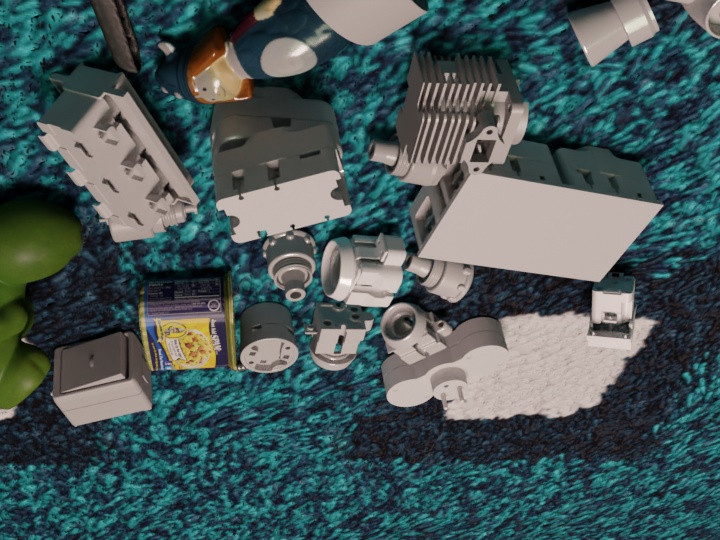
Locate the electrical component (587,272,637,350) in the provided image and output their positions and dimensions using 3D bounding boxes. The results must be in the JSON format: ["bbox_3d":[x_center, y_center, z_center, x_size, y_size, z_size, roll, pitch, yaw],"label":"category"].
[{"bbox_3d":[0.250,0.039,1.065,0.042,0.081,0.063,3,115,17],"label":"electrical component"}]

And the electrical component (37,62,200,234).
[{"bbox_3d":[-0.183,-0.087,0.808,0.079,0.063,0.121,18,153,31],"label":"electrical component"}]

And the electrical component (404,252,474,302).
[{"bbox_3d":[0.071,0.001,1.000,0.062,0.048,0.048,18,133,-22],"label":"electrical component"}]

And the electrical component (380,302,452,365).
[{"bbox_3d":[0.051,0.061,1.067,0.066,0.048,0.055,-27,146,18],"label":"electrical component"}]

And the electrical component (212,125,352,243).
[{"bbox_3d":[-0.057,-0.065,0.782,0.089,0.055,0.050,-14,141,4],"label":"electrical component"}]

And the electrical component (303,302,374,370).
[{"bbox_3d":[-0.024,0.065,1.054,0.066,0.048,0.055,2,132,-15],"label":"electrical component"}]

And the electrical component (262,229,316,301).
[{"bbox_3d":[-0.060,-0.002,0.951,0.048,0.062,0.048,-7,141,-5],"label":"electrical component"}]

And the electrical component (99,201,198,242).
[{"bbox_3d":[-0.174,-0.047,0.887,0.078,0.040,0.040,-8,141,-4],"label":"electrical component"}]

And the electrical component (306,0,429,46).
[{"bbox_3d":[0.001,-0.198,0.700,0.064,0.099,0.099,-32,137,33],"label":"electrical component"}]

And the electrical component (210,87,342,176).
[{"bbox_3d":[-0.066,-0.101,0.831,0.095,0.059,0.053,2,139,-15],"label":"electrical component"}]

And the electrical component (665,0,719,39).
[{"bbox_3d":[0.238,-0.206,0.761,0.079,0.077,0.043,4,139,-17],"label":"electrical component"}]

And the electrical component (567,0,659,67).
[{"bbox_3d":[0.189,-0.184,0.802,0.055,0.045,0.045,-25,139,16],"label":"electrical component"}]

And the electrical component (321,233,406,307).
[{"bbox_3d":[0.000,0.000,0.972,0.057,0.058,0.078,4,139,-22],"label":"electrical component"}]

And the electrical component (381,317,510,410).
[{"bbox_3d":[0.090,0.110,1.111,0.138,0.073,0.052,-26,138,18],"label":"electrical component"}]

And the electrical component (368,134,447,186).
[{"bbox_3d":[0.038,-0.093,0.878,0.062,0.043,0.043,8,137,-20],"label":"electrical component"}]

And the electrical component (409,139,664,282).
[{"bbox_3d":[0.149,-0.056,0.933,0.186,0.060,0.105,7,138,-23],"label":"electrical component"}]

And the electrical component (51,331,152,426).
[{"bbox_3d":[-0.255,0.104,1.034,0.096,0.061,0.061,-13,141,3],"label":"electrical component"}]

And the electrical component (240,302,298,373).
[{"bbox_3d":[-0.089,0.064,1.035,0.055,0.047,0.055,-6,140,-5],"label":"electrical component"}]
